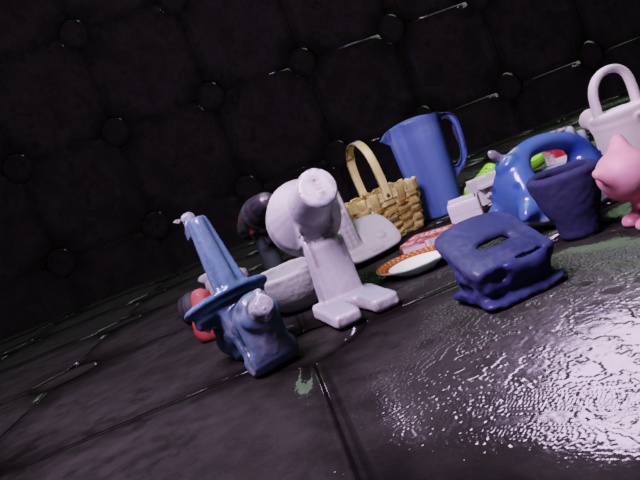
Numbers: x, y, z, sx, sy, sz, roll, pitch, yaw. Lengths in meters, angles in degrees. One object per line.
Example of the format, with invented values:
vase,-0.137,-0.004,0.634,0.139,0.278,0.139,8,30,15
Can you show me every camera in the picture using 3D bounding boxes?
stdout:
camera,-0.216,0.111,1.171,0.136,0.101,0.143,-21,7,7

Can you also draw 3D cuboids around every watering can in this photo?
watering can,0.525,-0.211,1.013,0.101,0.194,0.172,-25,8,-28

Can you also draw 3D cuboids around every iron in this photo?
iron,0.375,-0.111,0.911,0.259,0.141,0.118,-24,7,-22

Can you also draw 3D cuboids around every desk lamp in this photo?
desk lamp,0.008,0.003,0.839,0.118,0.213,0.203,-23,7,-15

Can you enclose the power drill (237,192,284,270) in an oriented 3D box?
power drill,-0.103,0.009,1.169,0.076,0.208,0.229,-24,7,-21

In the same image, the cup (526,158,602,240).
cup,0.329,-0.050,0.768,0.091,0.095,0.117,-22,7,-3

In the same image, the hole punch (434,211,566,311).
hole punch,0.199,0.018,0.642,0.109,0.091,0.101,-23,7,-12

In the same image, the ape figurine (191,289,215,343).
ape figurine,-0.198,0.128,1.013,0.076,0.092,0.077,-27,9,-39

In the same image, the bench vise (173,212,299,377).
bench vise,-0.108,0.056,0.747,0.206,0.220,0.122,-14,10,46

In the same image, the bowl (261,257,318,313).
bowl,-0.038,0.079,0.983,0.167,0.075,0.167,-21,7,3

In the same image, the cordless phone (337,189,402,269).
cordless phone,0.069,-0.044,1.153,0.148,0.185,0.094,-25,8,-29

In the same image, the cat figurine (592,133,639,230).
cat figurine,0.390,-0.077,0.687,0.127,0.118,0.067,-21,7,7
